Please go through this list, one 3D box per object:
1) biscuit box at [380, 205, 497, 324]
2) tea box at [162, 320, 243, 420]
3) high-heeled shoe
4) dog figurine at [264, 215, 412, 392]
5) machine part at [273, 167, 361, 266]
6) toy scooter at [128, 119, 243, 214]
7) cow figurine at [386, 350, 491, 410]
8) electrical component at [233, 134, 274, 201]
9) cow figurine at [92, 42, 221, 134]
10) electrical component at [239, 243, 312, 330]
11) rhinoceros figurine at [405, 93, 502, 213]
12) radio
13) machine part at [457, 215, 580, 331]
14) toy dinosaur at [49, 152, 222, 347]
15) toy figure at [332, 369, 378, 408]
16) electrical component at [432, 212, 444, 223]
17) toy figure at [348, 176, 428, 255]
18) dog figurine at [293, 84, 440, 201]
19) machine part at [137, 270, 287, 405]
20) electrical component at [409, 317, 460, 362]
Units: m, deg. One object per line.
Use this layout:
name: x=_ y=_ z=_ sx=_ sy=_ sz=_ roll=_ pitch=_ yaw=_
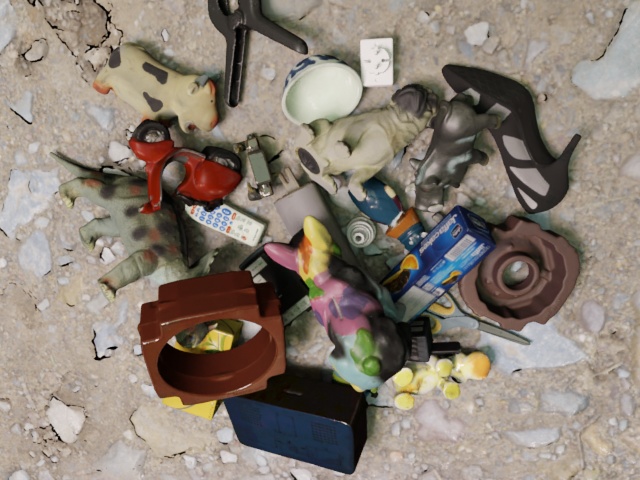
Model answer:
biscuit box: x=0.169 y=0.041 z=0.809 sx=0.059 sy=0.063 sz=0.202 roll=24 pitch=125 yaw=-25
tea box: x=-0.204 y=0.214 z=0.938 sx=0.098 sy=0.068 sz=0.169 roll=16 pitch=105 yaw=4
high-heeled shoe: x=0.267 y=-0.149 z=0.802 sx=0.249 sy=0.086 sz=0.145 roll=39 pitch=138 yaw=17
dog figurine: x=0.020 y=0.075 z=0.735 sx=0.108 sy=0.192 sz=0.219 roll=-35 pitch=110 yaw=18
machine part: x=-0.002 y=-0.003 z=0.851 sx=0.079 sy=0.079 sz=0.243 roll=-28 pitch=94 yaw=13
toy scooter: x=-0.212 y=-0.092 z=0.828 sx=0.184 sy=0.075 sz=0.135 roll=19 pitch=83 yaw=-32
cow figurine: x=0.186 y=0.213 z=0.874 sx=0.167 sy=0.098 sz=0.068 roll=-11 pitch=98 yaw=-8
electrical component: x=-0.104 y=-0.114 z=0.841 sx=0.045 sy=0.078 sz=0.102 roll=-17 pitch=102 yaw=-6
cow figurine: x=-0.241 y=-0.235 z=0.840 sx=0.195 sy=0.085 sz=0.127 roll=36 pitch=111 yaw=1
electrical component: x=-0.070 y=0.073 z=0.892 sx=0.115 sy=0.058 sz=0.134 roll=-38 pitch=94 yaw=12
rhinoceros figurine: x=0.184 y=-0.117 z=0.775 sx=0.073 sy=0.112 sz=0.190 roll=46 pitch=148 yaw=27
radio: x=-0.038 y=0.296 z=0.888 sx=0.230 sy=0.073 sz=0.130 roll=6 pitch=123 yaw=24
machine part: x=0.298 y=0.049 z=0.821 sx=0.179 sy=0.056 sz=0.179 roll=0 pitch=107 yaw=0
toy dinosaur: x=-0.287 y=-0.020 z=0.869 sx=0.192 sy=0.131 sz=0.405 roll=-22 pitch=74 yaw=-23
toy figure: x=0.061 y=0.197 z=0.882 sx=0.082 sy=0.089 sz=0.180 roll=6 pitch=101 yaw=-1
electrical component: x=0.205 y=0.000 z=0.850 sx=0.094 sy=0.021 sz=0.063 roll=40 pitch=105 yaw=-6
toy figure: x=0.114 y=-0.040 z=0.838 sx=0.154 sy=0.064 sz=0.058 roll=42 pitch=68 yaw=-7
dog figurine: x=0.068 y=-0.166 z=0.810 sx=0.173 sy=0.190 sz=0.121 roll=30 pitch=153 yaw=35
machine part: x=-0.155 y=0.146 z=0.799 sx=0.201 sy=0.087 sz=0.200 roll=-10 pitch=132 yaw=-11
electrical component: x=0.158 y=0.158 z=0.850 sx=0.119 sy=0.075 sz=0.047 roll=-5 pitch=106 yaw=21
